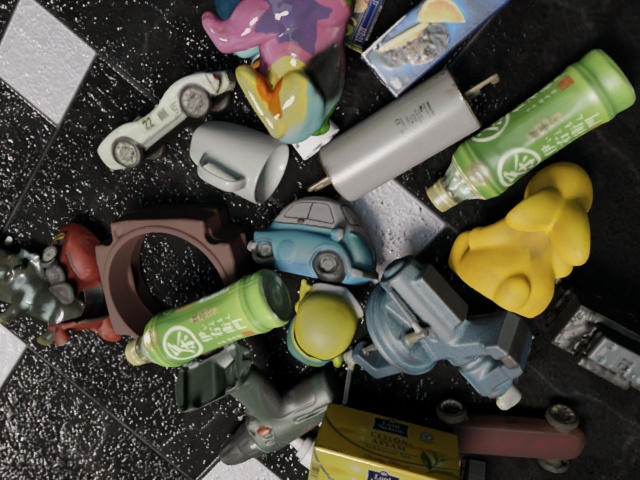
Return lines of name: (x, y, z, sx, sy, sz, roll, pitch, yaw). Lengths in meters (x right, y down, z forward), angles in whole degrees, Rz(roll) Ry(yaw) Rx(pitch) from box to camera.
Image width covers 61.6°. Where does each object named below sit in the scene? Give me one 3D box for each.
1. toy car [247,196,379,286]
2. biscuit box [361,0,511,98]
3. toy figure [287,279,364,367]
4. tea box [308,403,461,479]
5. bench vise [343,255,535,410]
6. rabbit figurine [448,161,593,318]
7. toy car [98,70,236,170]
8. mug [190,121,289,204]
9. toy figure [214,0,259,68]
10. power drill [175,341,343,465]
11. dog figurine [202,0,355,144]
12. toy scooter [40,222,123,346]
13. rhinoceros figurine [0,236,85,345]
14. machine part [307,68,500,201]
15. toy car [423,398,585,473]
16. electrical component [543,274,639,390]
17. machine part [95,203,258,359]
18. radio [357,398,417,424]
toy car: (-0.001, -0.002, 0.661, 0.162, 0.109, 0.103, 12, 86, 22)
biscuit box: (0.138, -0.234, 0.549, 0.202, 0.063, 0.059, -39, 98, 17)
toy figure: (0.002, 0.113, 0.657, 0.082, 0.089, 0.180, 10, 153, -9)
tea box: (0.078, 0.268, 0.648, 0.170, 0.098, 0.068, 10, 108, 8)
bench vise: (0.125, 0.129, 0.659, 0.223, 0.129, 0.240, 39, 137, -15)
rabbit figurine: (0.227, -0.012, 0.579, 0.122, 0.162, 0.173, 35, 96, 14)
toy car: (-0.187, -0.149, 0.662, 0.202, 0.073, 0.056, -30, 100, 22)
mug: (-0.108, -0.095, 0.649, 0.107, 0.109, 0.080, 27, 133, 14)
toy figure: (-0.065, -0.217, 0.614, 0.058, 0.064, 0.154, -27, 100, 13)
power drill: (-0.099, 0.230, 0.730, 0.232, 0.086, 0.207, -30, 126, 15)
dog figurine: (0.009, -0.220, 0.511, 0.219, 0.108, 0.191, -31, 96, 15)
toy scooter: (-0.333, 0.071, 0.742, 0.075, 0.135, 0.183, -14, 103, 20)
rhinoceros figurine: (-0.436, 0.071, 0.801, 0.190, 0.073, 0.112, 35, 114, 0)
machine part: (0.087, -0.115, 0.602, 0.243, 0.079, 0.079, -28, 100, 22)
toy car: (0.237, 0.252, 0.704, 0.202, 0.053, 0.089, 0, 119, 10)
electrical component: (0.312, 0.101, 0.590, 0.115, 0.134, 0.058, 26, 113, 2)
machine part: (-0.189, 0.057, 0.728, 0.202, 0.087, 0.200, 0, 109, 16)
radio: (0.097, 0.347, 0.760, 0.131, 0.073, 0.229, -17, 102, 16)
